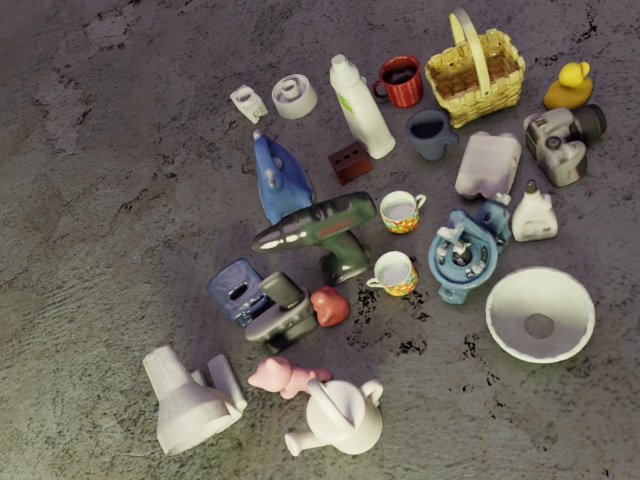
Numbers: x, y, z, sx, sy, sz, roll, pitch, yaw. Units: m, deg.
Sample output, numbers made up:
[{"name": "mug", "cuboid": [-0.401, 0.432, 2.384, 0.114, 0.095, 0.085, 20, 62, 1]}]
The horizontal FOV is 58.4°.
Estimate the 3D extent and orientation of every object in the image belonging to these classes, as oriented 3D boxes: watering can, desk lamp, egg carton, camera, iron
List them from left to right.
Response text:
[{"name": "desk lamp", "cuboid": [-0.222, 0.280, 1.012, 0.118, 0.214, 0.202, -35, 55, 0]}, {"name": "iron", "cuboid": [-0.107, -0.165, 1.267, 0.118, 0.142, 0.258, -26, 55, 6]}, {"name": "watering can", "cuboid": [0.025, 0.284, 0.923, 0.100, 0.195, 0.173, 25, 73, 32]}, {"name": "egg carton", "cuboid": [0.331, -0.145, 1.124, 0.107, 0.070, 0.150, 9, 65, 26]}, {"name": "camera", "cuboid": [0.470, -0.198, 1.080, 0.136, 0.101, 0.143, -23, 56, 8]}]

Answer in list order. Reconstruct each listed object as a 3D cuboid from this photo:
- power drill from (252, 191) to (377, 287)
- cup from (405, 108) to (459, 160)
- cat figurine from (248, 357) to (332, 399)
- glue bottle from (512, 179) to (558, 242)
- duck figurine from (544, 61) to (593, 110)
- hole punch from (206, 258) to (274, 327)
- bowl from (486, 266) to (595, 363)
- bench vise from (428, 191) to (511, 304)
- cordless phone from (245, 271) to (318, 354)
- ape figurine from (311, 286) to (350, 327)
[{"name": "power drill", "cuboid": [0.010, 0.004, 1.082, 0.229, 0.209, 0.075, -29, 55, 4]}, {"name": "cup", "cuboid": [0.240, -0.206, 1.181, 0.117, 0.095, 0.092, 28, 75, 32]}, {"name": "cat figurine", "cuboid": [-0.057, 0.244, 1.026, 0.127, 0.118, 0.067, -1, 61, 21]}, {"name": "glue bottle", "cuboid": [0.370, -0.054, 0.993, 0.078, 0.174, 0.037, -7, 59, 18]}, {"name": "duck figurine", "cuboid": [0.496, -0.313, 1.145, 0.104, 0.086, 0.077, -36, 55, -1]}, {"name": "hole punch", "cuboid": [-0.158, 0.106, 1.162, 0.109, 0.091, 0.100, -40, 55, -3]}, {"name": "bowl", "cuboid": [0.363, 0.132, 0.948, 0.167, 0.075, 0.167, -10, 59, 17]}, {"name": "bench vise", "cuboid": [0.252, -0.014, 0.989, 0.121, 0.220, 0.207, 9, 66, 26]}, {"name": "cordless phone", "cuboid": [-0.092, 0.125, 1.067, 0.147, 0.185, 0.094, -37, 55, -2]}, {"name": "ape figurine", "cuboid": [0.012, 0.120, 1.085, 0.076, 0.092, 0.078, 10, 66, 26]}]
